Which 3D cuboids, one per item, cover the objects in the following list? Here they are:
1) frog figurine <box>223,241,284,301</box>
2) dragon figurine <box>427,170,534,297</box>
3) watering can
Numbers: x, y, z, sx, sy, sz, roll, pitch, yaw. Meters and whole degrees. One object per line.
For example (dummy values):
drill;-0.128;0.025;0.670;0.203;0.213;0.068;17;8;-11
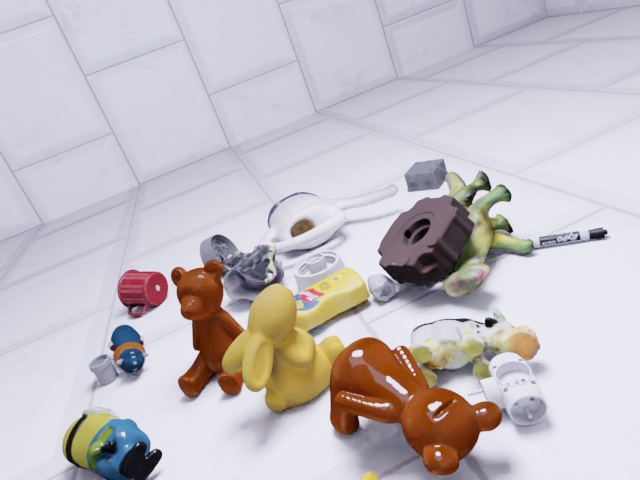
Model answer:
frog figurine;-0.147;0.078;1.109;0.139;0.123;0.156;-42;-6;-26
dragon figurine;0.234;-0.014;0.970;0.243;0.120;0.416;-28;22;2
watering can;0.004;-0.063;1.248;0.349;0.102;0.227;-27;23;-13
